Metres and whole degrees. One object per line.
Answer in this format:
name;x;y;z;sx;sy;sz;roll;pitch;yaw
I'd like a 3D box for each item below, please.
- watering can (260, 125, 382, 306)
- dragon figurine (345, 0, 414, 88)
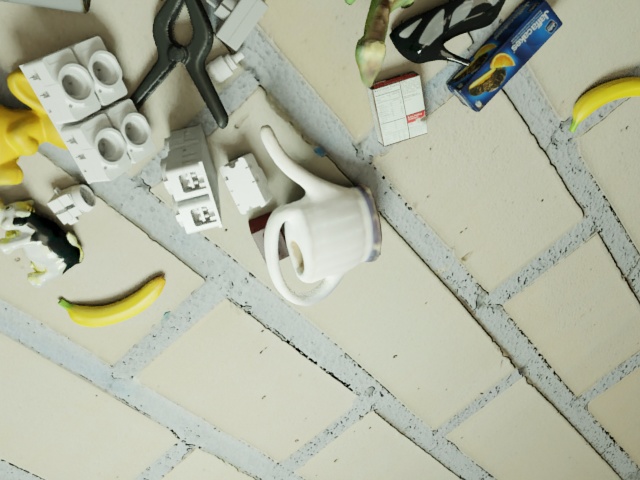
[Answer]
watering can;0.003;-0.046;0.907;0.226;0.105;0.341;-17;117;-26
dragon figurine;0.147;-0.409;0.711;0.121;0.247;0.404;22;112;-18
